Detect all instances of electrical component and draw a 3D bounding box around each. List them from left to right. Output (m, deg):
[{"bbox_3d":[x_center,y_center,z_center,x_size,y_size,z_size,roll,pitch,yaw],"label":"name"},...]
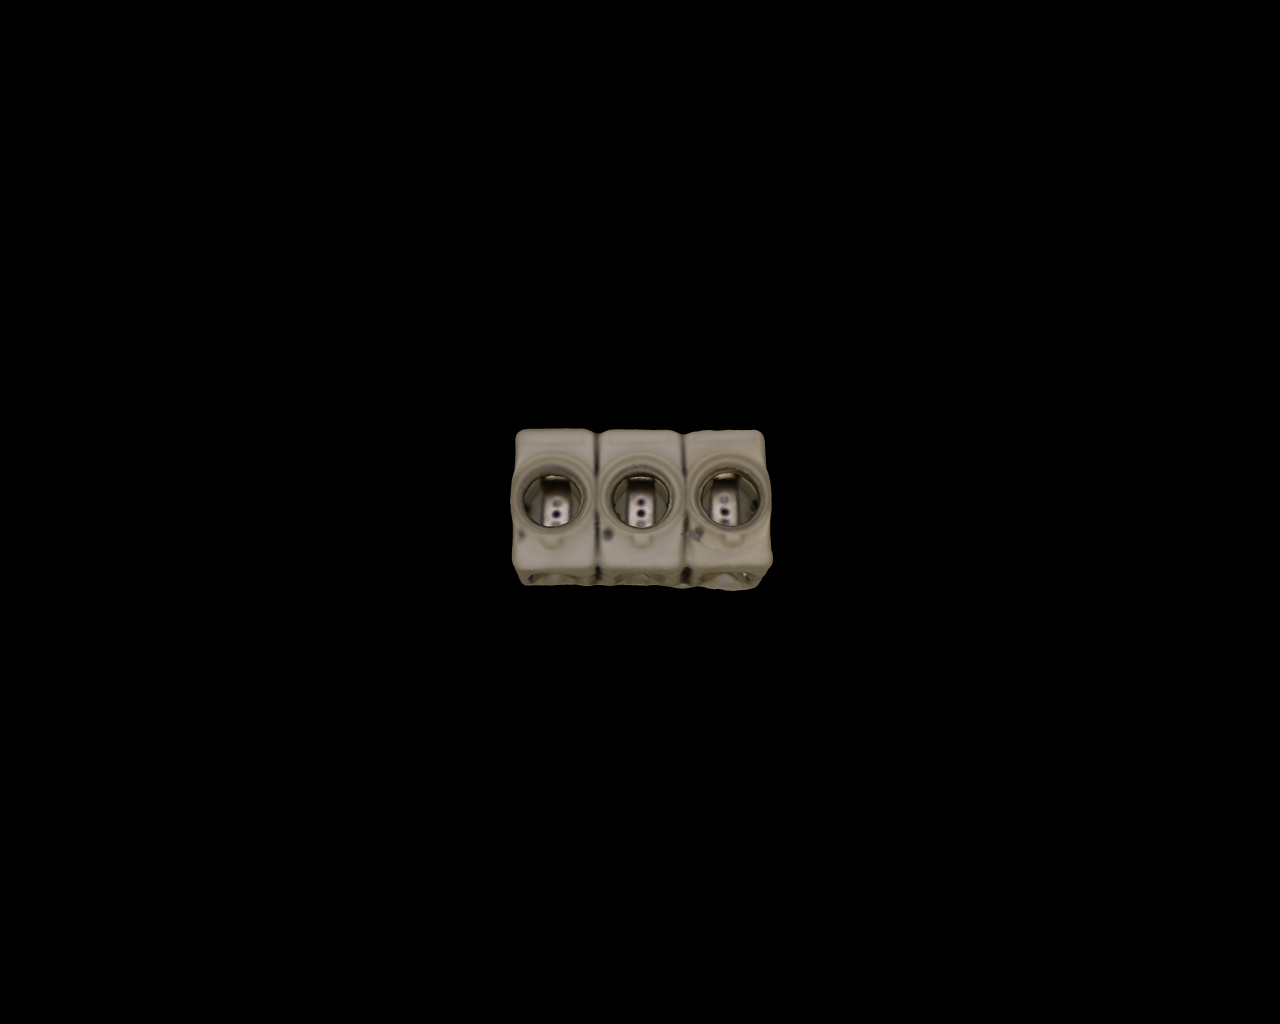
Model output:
[{"bbox_3d":[0.001,-0.003,0.650,0.150,0.089,0.061,0,-17,0],"label":"electrical component"}]
